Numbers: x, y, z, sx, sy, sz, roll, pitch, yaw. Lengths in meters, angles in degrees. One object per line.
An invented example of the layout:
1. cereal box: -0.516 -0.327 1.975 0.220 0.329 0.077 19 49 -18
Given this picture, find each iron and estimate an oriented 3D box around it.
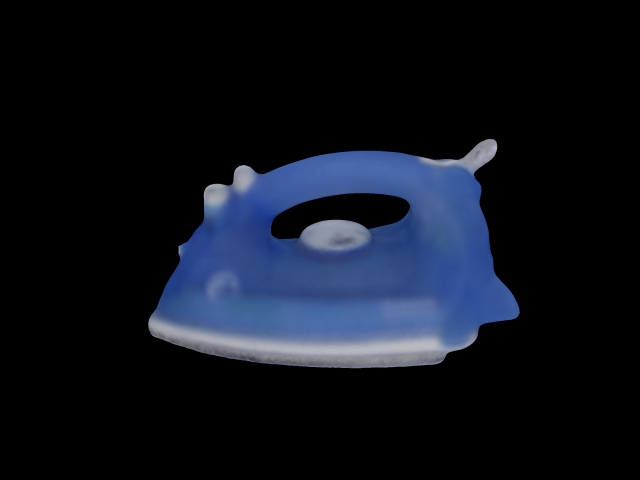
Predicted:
1. iron: 0.004 0.001 0.400 0.258 0.141 0.118 -2 24 -5
